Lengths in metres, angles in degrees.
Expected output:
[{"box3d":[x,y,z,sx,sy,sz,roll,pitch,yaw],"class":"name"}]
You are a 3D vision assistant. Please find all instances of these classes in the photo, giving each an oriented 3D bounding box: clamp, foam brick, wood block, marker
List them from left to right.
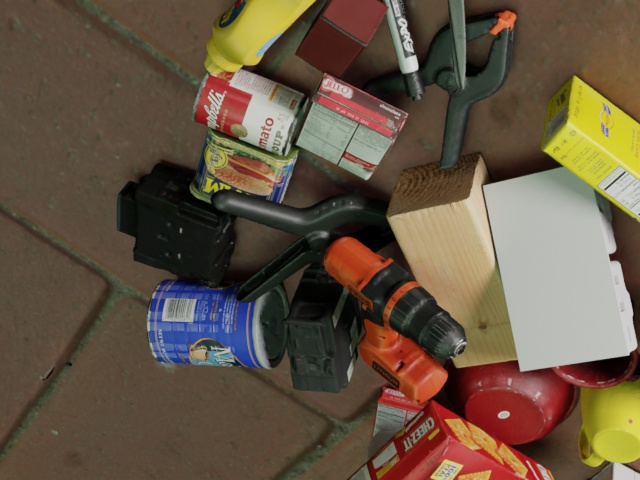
[{"box3d":[-0.008,0.001,1.145,0.210,0.036,0.164,-5,137,-5],"class":"clamp"},{"box3d":[0.019,-0.195,0.996,0.051,0.053,0.078,31,156,-8],"class":"foam brick"},{"box3d":[0.076,-0.189,0.997,0.020,0.020,0.121,-10,104,25],"class":"marker"},{"box3d":[0.117,-0.158,1.019,0.120,0.039,0.172,31,126,-1],"class":"clamp"},{"box3d":[0.153,0.025,1.114,0.091,0.090,0.206,-12,122,25],"class":"wood block"}]

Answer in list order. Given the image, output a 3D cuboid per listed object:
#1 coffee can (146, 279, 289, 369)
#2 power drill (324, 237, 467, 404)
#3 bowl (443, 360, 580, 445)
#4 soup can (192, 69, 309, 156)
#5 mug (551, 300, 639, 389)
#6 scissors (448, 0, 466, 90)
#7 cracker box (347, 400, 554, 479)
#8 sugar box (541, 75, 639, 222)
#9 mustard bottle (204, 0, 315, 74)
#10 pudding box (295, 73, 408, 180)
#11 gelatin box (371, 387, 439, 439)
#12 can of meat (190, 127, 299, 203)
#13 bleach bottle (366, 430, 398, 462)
[{"box3d":[-0.118,0.098,1.256,0.140,0.102,0.103,0,126,19],"class":"coffee can"},{"box3d":[0.088,0.096,1.124,0.185,0.057,0.187,41,160,33],"class":"power drill"},{"box3d":[0.217,0.186,1.241,0.162,0.055,0.162,9,128,12],"class":"bowl"},{"box3d":[-0.070,-0.134,1.083,0.102,0.068,0.069,22,130,1],"class":"soup can"},{"box3d":[0.298,0.103,1.130,0.117,0.081,0.093,37,129,-11],"class":"mug"},{"box3d":[0.103,-0.239,0.955,0.096,0.016,0.202,17,120,14],"class":"scissors"},{"box3d":[0.153,0.298,1.225,0.213,0.072,0.164,34,109,-29],"class":"cracker box"},{"box3d":[0.289,-0.070,0.992,0.176,0.093,0.048,32,130,-8],"class":"sugar box"},{"box3d":[-0.047,-0.217,0.992,0.058,0.096,0.192,40,129,-14],"class":"mustard bottle"},{"box3d":[0.028,-0.110,1.056,0.090,0.039,0.114,27,158,-2],"class":"pudding box"},{"box3d":[0.105,0.229,1.328,0.073,0.030,0.089,13,128,10],"class":"gelatin box"},{"box3d":[-0.079,-0.078,1.137,0.102,0.057,0.084,22,128,2],"class":"can of meat"},{"box3d":[0.133,0.350,1.343,0.103,0.068,0.251,-4,124,18],"class":"bleach bottle"}]
